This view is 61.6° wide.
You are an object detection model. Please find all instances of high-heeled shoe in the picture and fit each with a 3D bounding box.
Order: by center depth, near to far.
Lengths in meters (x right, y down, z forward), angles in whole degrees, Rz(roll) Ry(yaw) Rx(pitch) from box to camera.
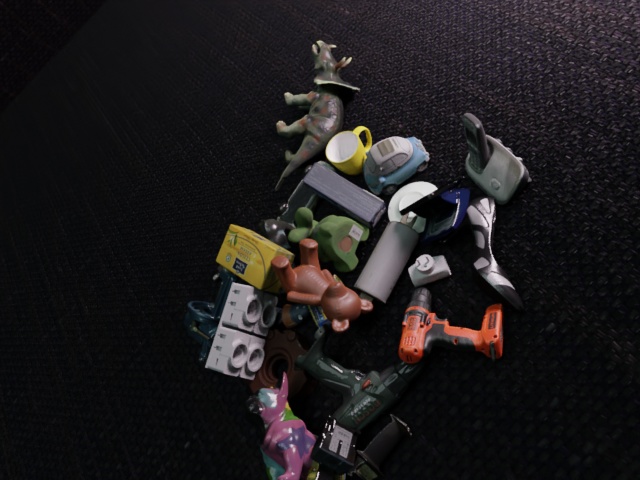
[{"bbox_3d":[0.351,0.020,1.050,0.145,0.086,0.249,-37,54,0],"label":"high-heeled shoe"}]

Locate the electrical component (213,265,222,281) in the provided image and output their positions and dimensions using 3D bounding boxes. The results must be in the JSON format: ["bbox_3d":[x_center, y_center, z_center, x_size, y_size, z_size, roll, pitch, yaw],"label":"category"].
[{"bbox_3d":[-0.236,0.083,1.394,0.094,0.021,0.063,-40,53,6],"label":"electrical component"}]

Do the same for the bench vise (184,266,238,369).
[{"bbox_3d":[-0.240,0.175,1.275,0.224,0.129,0.240,26,99,56],"label":"bench vise"}]

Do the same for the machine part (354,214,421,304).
[{"bbox_3d":[0.145,0.048,1.154,0.079,0.079,0.243,22,77,36],"label":"machine part"}]

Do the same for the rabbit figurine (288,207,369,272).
[{"bbox_3d":[-0.003,-0.004,1.238,0.170,0.159,0.121,9,80,49],"label":"rabbit figurine"}]

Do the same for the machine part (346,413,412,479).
[{"bbox_3d":[0.113,0.394,1.001,0.139,0.084,0.039,-49,28,-10],"label":"machine part"}]

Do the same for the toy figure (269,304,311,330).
[{"bbox_3d":[-0.087,0.174,1.238,0.155,0.057,0.064,-9,67,21],"label":"toy figure"}]

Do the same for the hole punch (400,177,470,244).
[{"bbox_3d":[0.248,-0.061,1.108,0.116,0.142,0.092,-33,88,-32],"label":"hole punch"}]

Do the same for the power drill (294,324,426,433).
[{"bbox_3d":[0.066,0.260,1.068,0.207,0.086,0.232,38,94,11],"label":"power drill"}]

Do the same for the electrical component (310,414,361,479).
[{"bbox_3d":[0.022,0.387,0.971,0.047,0.075,0.119,-59,1,38],"label":"electrical component"}]

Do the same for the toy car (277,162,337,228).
[{"bbox_3d":[-0.034,-0.108,1.355,0.074,0.056,0.201,31,84,31],"label":"toy car"}]

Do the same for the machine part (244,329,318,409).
[{"bbox_3d":[-0.086,0.284,1.181,0.179,0.056,0.179,-13,61,25],"label":"machine part"}]

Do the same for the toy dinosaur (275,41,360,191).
[{"bbox_3d":[-0.002,-0.311,1.410,0.192,0.131,0.404,-3,70,30],"label":"toy dinosaur"}]

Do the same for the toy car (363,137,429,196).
[{"bbox_3d":[0.166,-0.184,1.248,0.162,0.102,0.109,-30,55,17],"label":"toy car"}]

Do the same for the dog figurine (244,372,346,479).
[{"bbox_3d":[-0.052,0.375,1.048,0.108,0.191,0.219,124,146,-45],"label":"dog figurine"}]

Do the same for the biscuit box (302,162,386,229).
[{"bbox_3d":[0.056,-0.106,1.263,0.203,0.059,0.063,34,85,20],"label":"biscuit box"}]

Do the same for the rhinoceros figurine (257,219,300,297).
[{"bbox_3d":[-0.094,0.041,1.274,0.073,0.112,0.190,-18,78,16],"label":"rhinoceros figurine"}]

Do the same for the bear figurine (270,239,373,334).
[{"bbox_3d":[0.005,0.097,1.102,0.120,0.131,0.196,-31,35,-28],"label":"bear figurine"}]

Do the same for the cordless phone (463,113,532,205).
[{"bbox_3d":[0.349,-0.170,1.080,0.089,0.184,0.147,-36,53,4],"label":"cordless phone"}]

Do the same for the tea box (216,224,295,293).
[{"bbox_3d":[-0.146,0.040,1.201,0.170,0.068,0.098,24,94,39],"label":"tea box"}]
